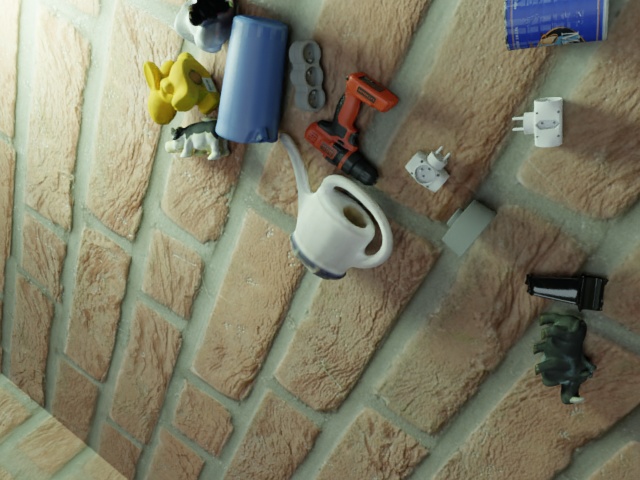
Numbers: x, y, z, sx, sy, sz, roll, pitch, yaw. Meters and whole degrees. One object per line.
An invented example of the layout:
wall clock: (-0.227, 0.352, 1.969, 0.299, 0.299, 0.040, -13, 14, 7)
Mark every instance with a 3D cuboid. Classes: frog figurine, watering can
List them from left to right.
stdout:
frog figurine: (-0.238, -0.454, 1.077, 0.158, 0.123, 0.138, 156, 101, -68)
watering can: (0.003, -0.056, 1.115, 0.351, 0.105, 0.220, 44, 124, 17)
